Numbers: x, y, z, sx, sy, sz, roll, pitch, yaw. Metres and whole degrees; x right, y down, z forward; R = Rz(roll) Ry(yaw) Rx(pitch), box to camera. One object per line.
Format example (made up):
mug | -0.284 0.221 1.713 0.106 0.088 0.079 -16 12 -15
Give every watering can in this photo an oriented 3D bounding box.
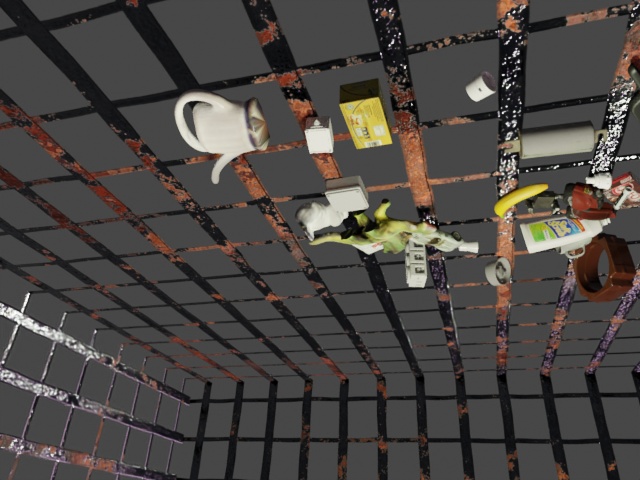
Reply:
watering can | -0.237 -0.261 1.330 0.224 0.106 0.340 -1 150 8

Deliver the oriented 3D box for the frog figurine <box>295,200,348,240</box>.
frog figurine | 0.005 -0.083 1.643 0.160 0.125 0.135 -37 144 -3

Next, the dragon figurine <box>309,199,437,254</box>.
dragon figurine | 0.187 -0.005 1.694 0.406 0.125 0.239 -19 139 36
